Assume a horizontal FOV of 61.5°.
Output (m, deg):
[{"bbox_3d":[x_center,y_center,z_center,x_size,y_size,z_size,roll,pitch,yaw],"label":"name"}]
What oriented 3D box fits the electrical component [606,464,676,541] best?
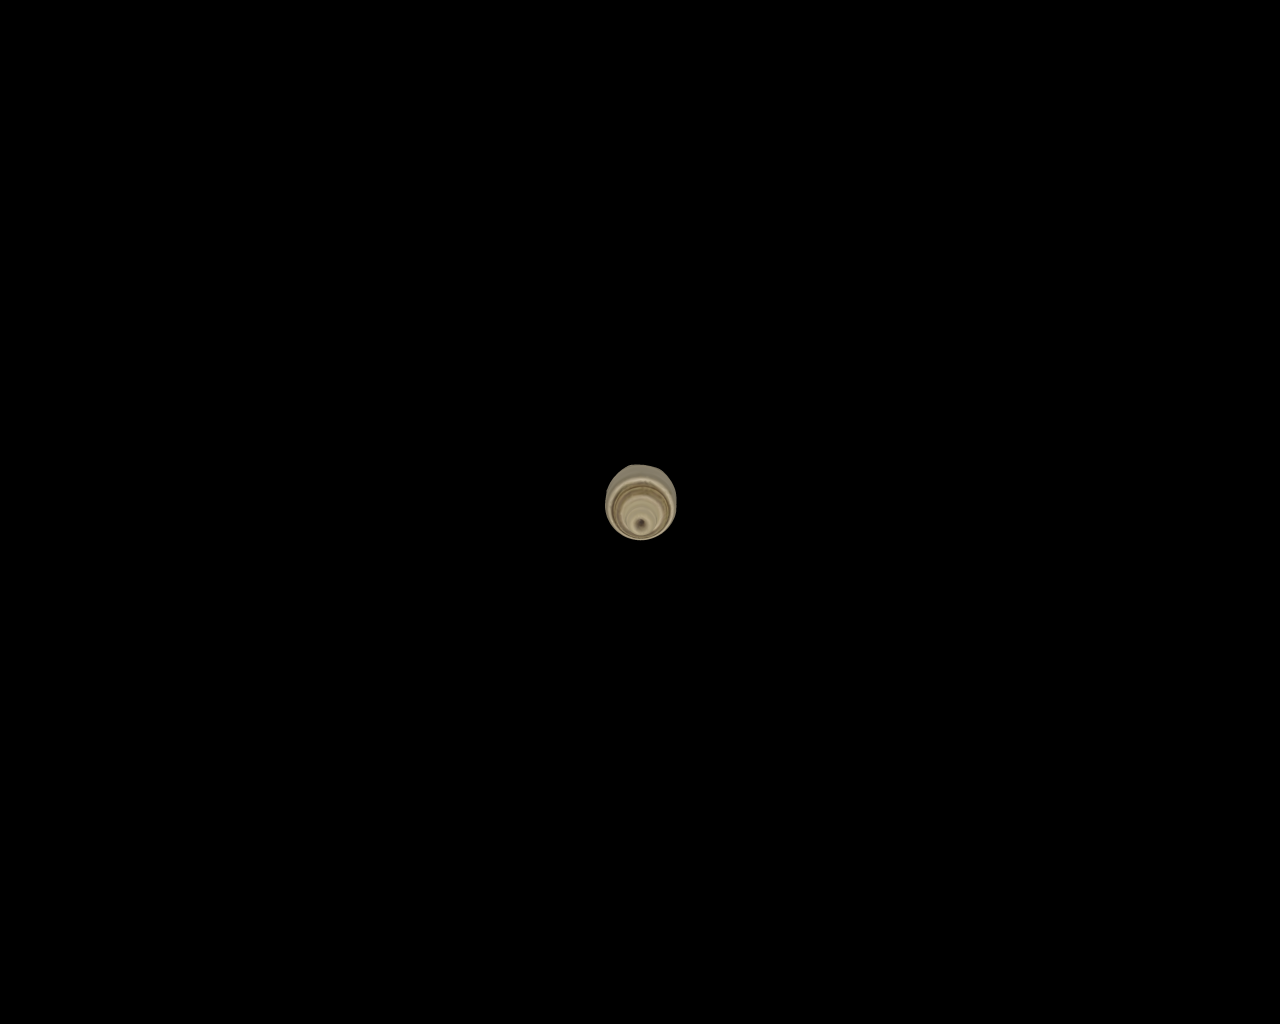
[{"bbox_3d":[0.001,-0.003,0.650,0.043,0.043,0.062,0,19,0],"label":"electrical component"}]
